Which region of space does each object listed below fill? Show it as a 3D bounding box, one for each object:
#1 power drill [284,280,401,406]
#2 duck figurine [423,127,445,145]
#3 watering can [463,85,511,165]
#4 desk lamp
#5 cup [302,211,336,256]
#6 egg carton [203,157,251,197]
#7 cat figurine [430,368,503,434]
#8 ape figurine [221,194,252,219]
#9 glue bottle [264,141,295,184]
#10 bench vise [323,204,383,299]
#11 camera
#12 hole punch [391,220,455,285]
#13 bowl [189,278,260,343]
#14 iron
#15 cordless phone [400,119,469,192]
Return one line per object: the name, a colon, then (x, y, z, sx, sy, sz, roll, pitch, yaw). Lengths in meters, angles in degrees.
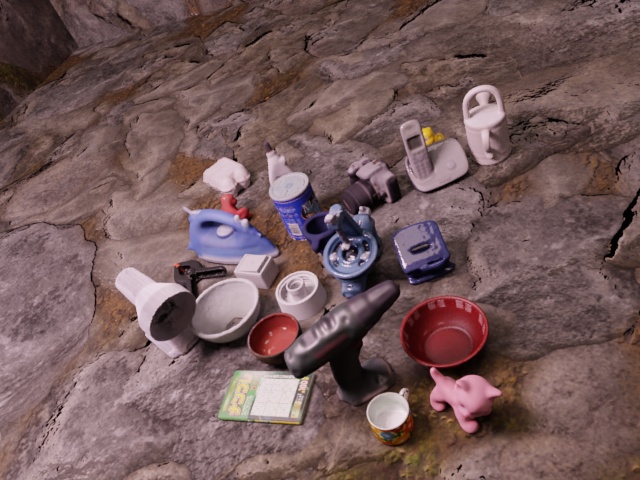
power drill: (0.060, 0.190, 1.004, 0.230, 0.209, 0.075, -29, 39, -6)
duck figurine: (0.282, -0.253, 1.488, 0.105, 0.086, 0.077, -42, 42, -20)
watering can: (0.398, -0.291, 1.387, 0.101, 0.194, 0.172, -21, 39, 4)
desk lamp: (-0.343, 0.158, 1.236, 0.202, 0.214, 0.118, 21, 57, 41)
cup: (0.012, 0.005, 1.326, 0.091, 0.095, 0.118, -6, 43, 21)
egg carton: (-0.276, -0.186, 1.704, 0.107, 0.070, 0.149, -42, 43, -21)
cat figurine: (0.231, 0.247, 0.926, 0.067, 0.118, 0.127, -43, 43, -21)
ape figurine: (-0.238, -0.087, 1.555, 0.076, 0.092, 0.077, -35, 41, -13)
glue bottle: (-0.113, -0.194, 1.549, 0.078, 0.173, 0.037, -23, 39, 1)
bench vise: (0.057, -0.010, 1.220, 0.121, 0.220, 0.207, -15, 40, 11)
camera: (0.108, -0.137, 1.432, 0.137, 0.101, 0.142, -36, 41, -15)
hole punch: (0.216, 0.025, 1.205, 0.108, 0.091, 0.101, -21, 39, 4)
bowl: (-0.199, 0.167, 1.264, 0.167, 0.075, 0.167, -14, 40, 12)
iron: (-0.229, -0.024, 1.441, 0.257, 0.142, 0.119, 5, 47, 31)
cordless phone: (0.270, -0.218, 1.376, 0.147, 0.185, 0.094, -25, 39, -2)
